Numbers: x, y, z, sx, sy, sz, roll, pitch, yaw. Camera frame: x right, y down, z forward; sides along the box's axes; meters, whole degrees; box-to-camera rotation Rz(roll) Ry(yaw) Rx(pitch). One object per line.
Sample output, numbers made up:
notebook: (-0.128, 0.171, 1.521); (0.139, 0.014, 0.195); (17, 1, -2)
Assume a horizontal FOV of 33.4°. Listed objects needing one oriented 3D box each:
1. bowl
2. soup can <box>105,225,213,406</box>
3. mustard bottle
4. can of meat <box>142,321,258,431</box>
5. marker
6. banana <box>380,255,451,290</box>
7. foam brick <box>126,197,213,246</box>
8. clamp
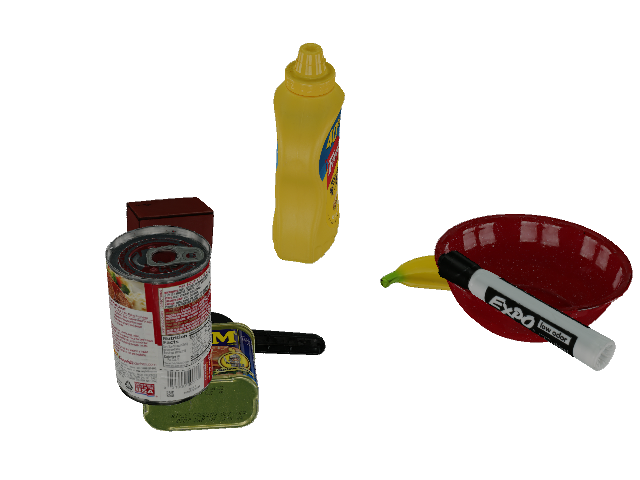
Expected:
bowl: (0.173, 0.037, 0.891); (0.162, 0.055, 0.162); (1, 29, -1)
soup can: (-0.105, 0.051, 0.712); (0.068, 0.102, 0.068); (1, 30, -1)
mustard bottle: (-0.011, -0.080, 0.907); (0.058, 0.192, 0.096); (9, 41, 9)
can of meat: (-0.104, 0.118, 0.919); (0.102, 0.057, 0.084); (-3, 28, -7)
marker: (0.114, 0.037, 0.614); (0.020, 0.020, 0.121); (0, 25, -47)
banana: (0.164, 0.047, 1.106); (0.198, 0.037, 0.069); (8, 39, 11)
foam brick: (-0.153, -0.010, 1.077); (0.078, 0.051, 0.053); (-6, 21, -22)
clamp: (-0.121, 0.125, 1.259); (0.210, 0.036, 0.164); (15, 23, 25)
